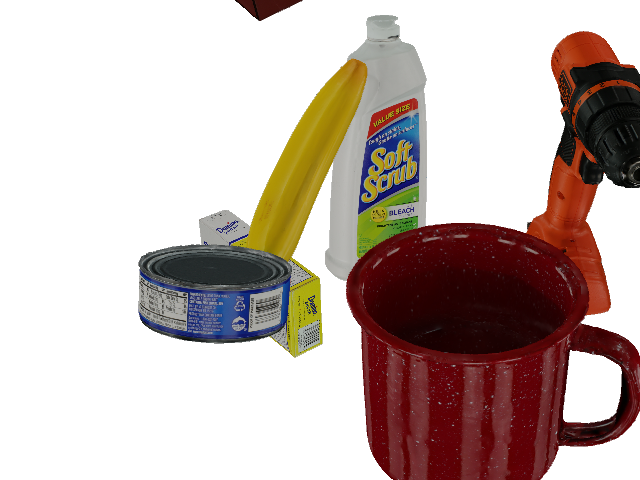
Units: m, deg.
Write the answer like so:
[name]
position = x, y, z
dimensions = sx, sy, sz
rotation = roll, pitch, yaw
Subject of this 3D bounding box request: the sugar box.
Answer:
[sugar box]
position = -0.067, 0.044, 1.172
dimensions = 0.048, 0.093, 0.176
rotation = -23, 40, -28

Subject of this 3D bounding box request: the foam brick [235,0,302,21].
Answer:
[foam brick]
position = -0.039, -0.240, 0.944
dimensions = 0.078, 0.051, 0.053
rotation = -30, 46, -14

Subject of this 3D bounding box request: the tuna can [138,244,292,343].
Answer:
[tuna can]
position = -0.060, 0.029, 0.601
dimensions = 0.086, 0.034, 0.086
rotation = 4, 14, -1

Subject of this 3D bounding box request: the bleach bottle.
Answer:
[bleach bottle]
position = 0.053, -0.090, 1.037
dimensions = 0.102, 0.251, 0.068
rotation = -9, 23, -17

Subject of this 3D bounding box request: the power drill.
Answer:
[power drill]
position = 0.200, -0.039, 0.789
dimensions = 0.057, 0.188, 0.184
rotation = 3, 35, -1

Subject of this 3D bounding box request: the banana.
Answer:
[banana]
position = -0.012, -0.044, 0.788
dimensions = 0.037, 0.197, 0.070
rotation = 32, -27, -22

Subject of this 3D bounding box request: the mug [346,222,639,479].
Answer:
[mug]
position = 0.070, 0.053, 0.429
dimensions = 0.117, 0.081, 0.093
rotation = 7, 34, 17
